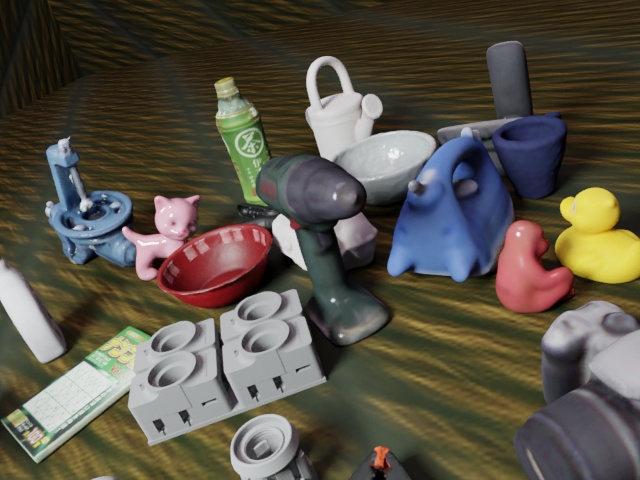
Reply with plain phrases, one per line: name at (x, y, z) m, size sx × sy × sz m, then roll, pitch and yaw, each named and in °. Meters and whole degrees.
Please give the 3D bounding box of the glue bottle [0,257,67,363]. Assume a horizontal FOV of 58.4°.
glue bottle at (-0.384, 0.074, 0.733) m, size 0.037 × 0.173 × 0.077 m, roll -29°, pitch 31°, yaw -19°

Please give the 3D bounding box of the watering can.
watering can at (0.037, -0.220, 0.986) m, size 0.172 × 0.194 × 0.101 m, roll -1°, pitch 33°, yaw 29°

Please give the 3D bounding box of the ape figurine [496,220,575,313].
ape figurine at (0.209, 0.022, 0.574) m, size 0.076 × 0.092 × 0.077 m, roll -20°, pitch 29°, yaw -3°

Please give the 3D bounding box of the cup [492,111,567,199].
cup at (0.287, -0.110, 0.759) m, size 0.118 × 0.095 × 0.091 m, roll -37°, pitch 34°, yaw -30°

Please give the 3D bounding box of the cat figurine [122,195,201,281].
cat figurine at (-0.231, -0.015, 0.861) m, size 0.128 × 0.118 × 0.067 m, roll -18°, pitch 29°, yaw 0°

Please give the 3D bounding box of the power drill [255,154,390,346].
power drill at (0.006, 0.002, 0.602) m, size 0.076 × 0.209 × 0.228 m, roll -27°, pitch 30°, yaw -16°

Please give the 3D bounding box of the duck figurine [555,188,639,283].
duck figurine at (0.290, -0.011, 0.592) m, size 0.077 × 0.086 × 0.104 m, roll -27°, pitch 30°, yaw -15°

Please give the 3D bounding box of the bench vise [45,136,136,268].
bench vise at (-0.396, -0.054, 0.914) m, size 0.206 × 0.220 × 0.121 m, roll -5°, pitch 32°, yaw 23°

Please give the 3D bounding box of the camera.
camera at (0.199, 0.116, 0.408) m, size 0.137 × 0.101 × 0.142 m, roll -24°, pitch 29°, yaw -11°

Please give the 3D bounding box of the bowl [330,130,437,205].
bowl at (0.099, -0.100, 0.867) m, size 0.167 × 0.075 × 0.167 m, roll -14°, pitch 29°, yaw 8°

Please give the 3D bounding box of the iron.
iron at (0.167, -0.062, 0.692) m, size 0.118 × 0.142 × 0.259 m, roll 3°, pitch 35°, yaw 33°

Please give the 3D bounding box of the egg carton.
egg carton at (0.002, -0.004, 0.760) m, size 0.107 × 0.069 × 0.149 m, roll -29°, pitch 31°, yaw -19°

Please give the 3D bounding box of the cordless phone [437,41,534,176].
cordless phone at (0.239, -0.189, 0.828) m, size 0.147 × 0.185 × 0.094 m, roll -4°, pitch 32°, yaw 23°
